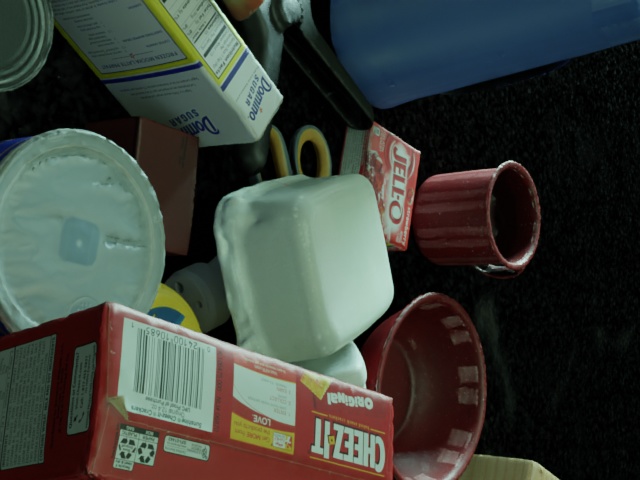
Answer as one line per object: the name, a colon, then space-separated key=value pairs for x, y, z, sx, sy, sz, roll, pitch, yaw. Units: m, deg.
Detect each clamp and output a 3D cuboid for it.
clamp: x=-0.026 y=-0.157 z=0.769 sx=0.164 sy=0.036 sz=0.210 roll=-17 pitch=96 yaw=-55

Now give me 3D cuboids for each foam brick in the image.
foam brick: x=-0.112 y=-0.031 z=0.651 sx=0.052 sy=0.051 sz=0.078 roll=16 pitch=76 yaw=-50

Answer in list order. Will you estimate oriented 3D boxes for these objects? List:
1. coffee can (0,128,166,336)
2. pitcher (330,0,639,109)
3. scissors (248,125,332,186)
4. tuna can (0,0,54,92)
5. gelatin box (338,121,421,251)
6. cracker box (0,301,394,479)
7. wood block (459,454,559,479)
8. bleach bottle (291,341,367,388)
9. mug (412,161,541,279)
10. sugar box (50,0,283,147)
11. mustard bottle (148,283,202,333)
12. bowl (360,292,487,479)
coffee can: x=-0.160 y=0.004 z=0.519 sx=0.102 sy=0.141 sz=0.103 roll=4 pitch=85 yaw=-51
pitcher: x=0.142 y=-0.182 z=0.821 sx=0.149 sy=0.243 sz=0.145 roll=-35 pitch=113 yaw=-53
scissors: x=-0.005 y=0.001 z=0.808 sx=0.096 sy=0.016 sz=0.202 roll=-40 pitch=118 yaw=-44
tuna can: x=-0.189 y=-0.121 z=0.576 sx=0.085 sy=0.034 sz=0.086 roll=4 pitch=85 yaw=-51
gelatin box: x=0.047 y=-0.043 z=0.863 sx=0.073 sy=0.030 sz=0.089 roll=27 pitch=68 yaw=-48
cracker box: x=-0.098 y=0.101 z=0.486 sx=0.164 sy=0.214 sz=0.072 roll=24 pitch=58 yaw=-42
wood block: x=0.144 y=0.298 z=0.917 sx=0.090 sy=0.090 sz=0.206 roll=40 pitch=58 yaw=-43
bleach bottle: x=0.018 y=0.199 z=0.766 sx=0.102 sy=0.068 sz=0.251 roll=-116 pitch=-166 yaw=-77
mug: x=0.140 y=-0.011 z=0.935 sx=0.117 sy=0.082 sz=0.093 roll=55 pitch=49 yaw=-33
sugar box: x=-0.106 y=-0.130 z=0.631 sx=0.176 sy=0.094 sz=0.048 roll=50 pitch=54 yaw=-37
mustard bottle: x=-0.109 y=0.078 z=0.641 sx=0.096 sy=0.058 sz=0.191 roll=-47 pitch=124 yaw=-18
bowl: x=0.072 y=0.123 z=0.865 sx=0.161 sy=0.055 sz=0.162 roll=4 pitch=85 yaw=-51
